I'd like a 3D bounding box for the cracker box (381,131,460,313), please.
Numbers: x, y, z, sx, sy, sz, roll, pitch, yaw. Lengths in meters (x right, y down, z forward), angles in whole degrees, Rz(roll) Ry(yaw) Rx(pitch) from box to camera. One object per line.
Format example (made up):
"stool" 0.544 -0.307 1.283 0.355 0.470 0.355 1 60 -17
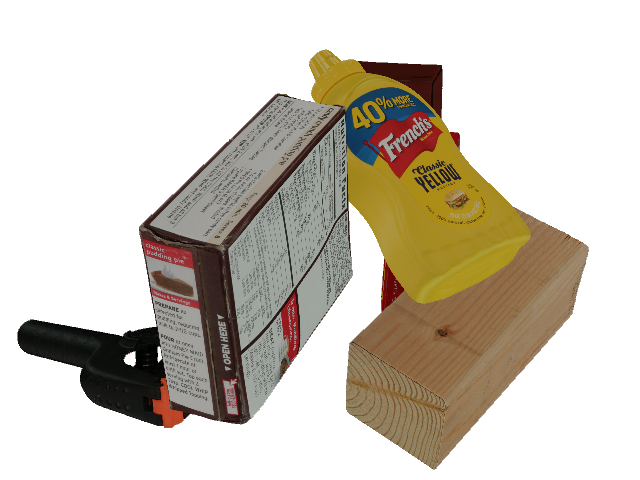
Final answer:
"cracker box" 0.117 -0.020 1.222 0.072 0.164 0.213 6 23 8

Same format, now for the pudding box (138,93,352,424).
"pudding box" -0.025 0.005 0.434 0.039 0.090 0.113 11 37 21

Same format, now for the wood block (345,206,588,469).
"wood block" 0.119 0.070 0.861 0.091 0.090 0.205 31 52 27

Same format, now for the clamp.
"clamp" -0.112 0.078 0.743 0.164 0.036 0.210 -10 14 -23

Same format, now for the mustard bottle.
"mustard bottle" 0.050 -0.054 0.718 0.096 0.192 0.058 -23 -23 -31

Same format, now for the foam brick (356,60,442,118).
"foam brick" 0.061 -0.118 0.899 0.078 0.051 0.053 6 26 14
